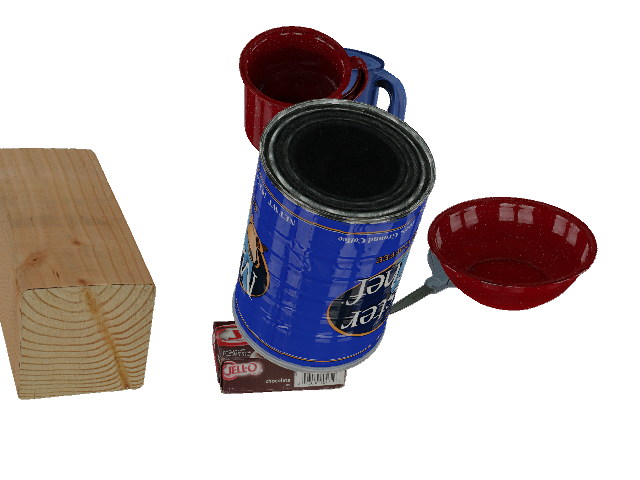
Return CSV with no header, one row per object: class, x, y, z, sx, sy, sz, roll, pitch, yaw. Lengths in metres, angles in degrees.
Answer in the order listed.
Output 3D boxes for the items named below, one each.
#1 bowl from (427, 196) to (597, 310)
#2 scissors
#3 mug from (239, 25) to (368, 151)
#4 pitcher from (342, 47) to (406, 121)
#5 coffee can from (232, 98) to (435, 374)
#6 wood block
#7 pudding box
bowl,0.184,0.020,1.039,0.162,0.055,0.162,-1,33,0
scissors,0.126,0.040,1.259,0.201,0.016,0.096,-11,40,-36
mug,-0.013,-0.125,0.912,0.117,0.093,0.081,-21,-30,-19
pitcher,0.015,-0.128,1.410,0.144,0.243,0.149,-2,23,-19
coffee can,0.004,0.000,0.653,0.102,0.103,0.140,0,-43,-13
wood block,-0.195,0.016,0.797,0.090,0.091,0.206,-2,31,-24
pudding box,-0.039,0.102,0.964,0.113,0.039,0.090,0,18,-10
